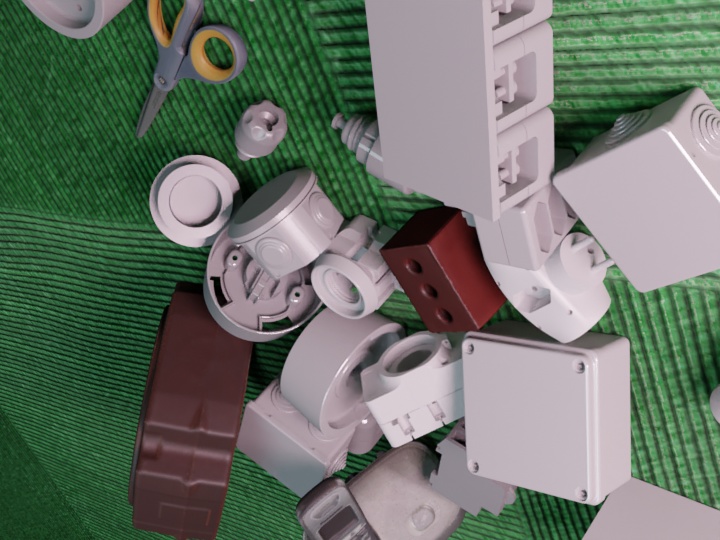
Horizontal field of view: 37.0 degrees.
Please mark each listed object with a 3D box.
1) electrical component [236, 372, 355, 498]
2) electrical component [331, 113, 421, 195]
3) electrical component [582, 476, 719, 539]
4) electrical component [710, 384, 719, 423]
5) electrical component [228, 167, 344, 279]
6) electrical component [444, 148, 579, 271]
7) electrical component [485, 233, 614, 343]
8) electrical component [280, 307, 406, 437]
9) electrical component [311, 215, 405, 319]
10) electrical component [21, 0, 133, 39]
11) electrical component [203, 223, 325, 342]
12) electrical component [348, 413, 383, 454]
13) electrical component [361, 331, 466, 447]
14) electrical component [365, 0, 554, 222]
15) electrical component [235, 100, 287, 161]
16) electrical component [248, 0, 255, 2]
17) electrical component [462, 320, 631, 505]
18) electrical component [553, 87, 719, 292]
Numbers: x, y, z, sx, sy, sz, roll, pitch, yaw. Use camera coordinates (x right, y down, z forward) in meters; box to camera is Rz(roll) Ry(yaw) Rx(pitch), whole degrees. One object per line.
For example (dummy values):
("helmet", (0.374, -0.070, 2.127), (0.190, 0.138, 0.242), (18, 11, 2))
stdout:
("electrical component", (-0.056, 0.146, 0.945), (0.100, 0.048, 0.099), (36, 146, 11))
("electrical component", (0.016, -0.083, 0.725), (0.078, 0.040, 0.040), (32, 145, 16))
("electrical component", (0.244, 0.226, 0.787), (0.150, 0.089, 0.061), (18, 139, 33))
("electrical component", (0.245, 0.074, 0.664), (0.044, 0.044, 0.065), (36, 151, 11))
("electrical component", (-0.056, -0.036, 0.817), (0.080, 0.080, 0.051), (-11, 125, 51))
("electrical component", (0.089, -0.043, 0.671), (0.077, 0.065, 0.047), (13, 136, 37))
("electrical component", (0.132, 0.000, 0.694), (0.077, 0.043, 0.079), (46, 146, -5))
("electrical component", (-0.019, 0.075, 0.880), (0.060, 0.108, 0.108), (32, 145, 26))
("electrical component", (0.000, 0.000, 0.818), (0.078, 0.057, 0.058), (26, 143, 24))
("electrical component", (-0.204, -0.228, 0.771), (0.108, 0.060, 0.108), (27, 143, 22))
("electrical component", (-0.078, 0.007, 0.874), (0.099, 0.099, 0.064), (43, 153, 0))
("electrical component", (-0.019, 0.112, 0.965), (0.095, 0.053, 0.059), (30, 144, 18))
("electrical component", (0.050, 0.085, 0.828), (0.089, 0.050, 0.055), (-26, 114, 8))
("electrical component", (0.059, -0.116, 0.601), (0.089, 0.062, 0.150), (27, 136, 41))
("electrical component", (-0.078, -0.100, 0.808), (0.035, 0.035, 0.061), (44, 149, -2))
("electrical component", (-0.085, -0.225, 0.664), (0.100, 0.048, 0.099), (30, 144, 19))
("electrical component", (0.131, 0.097, 0.758), (0.109, 0.056, 0.108), (7, 105, 42))
("electrical component", (0.172, -0.044, 0.599), (0.099, 0.048, 0.100), (50, 146, -10))
